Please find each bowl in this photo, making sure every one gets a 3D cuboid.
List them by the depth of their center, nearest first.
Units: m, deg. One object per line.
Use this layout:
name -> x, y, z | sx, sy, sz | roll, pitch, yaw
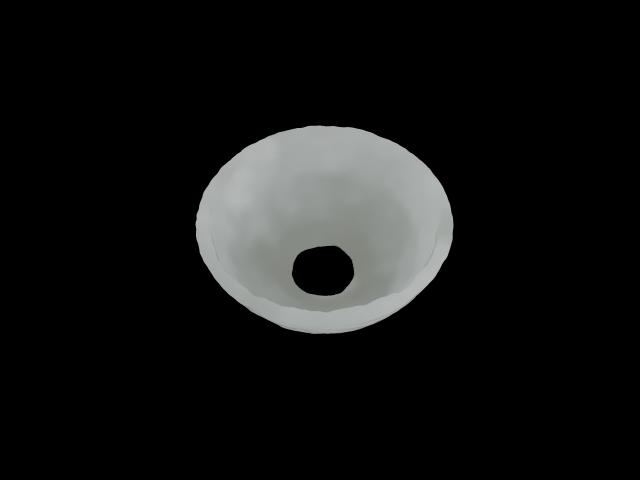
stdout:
bowl -> 0.004, 0.001, 0.400 | 0.167, 0.075, 0.167 | 0, 53, 0
